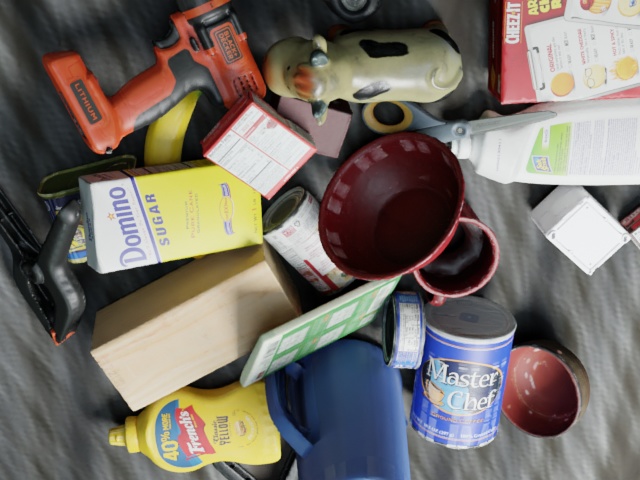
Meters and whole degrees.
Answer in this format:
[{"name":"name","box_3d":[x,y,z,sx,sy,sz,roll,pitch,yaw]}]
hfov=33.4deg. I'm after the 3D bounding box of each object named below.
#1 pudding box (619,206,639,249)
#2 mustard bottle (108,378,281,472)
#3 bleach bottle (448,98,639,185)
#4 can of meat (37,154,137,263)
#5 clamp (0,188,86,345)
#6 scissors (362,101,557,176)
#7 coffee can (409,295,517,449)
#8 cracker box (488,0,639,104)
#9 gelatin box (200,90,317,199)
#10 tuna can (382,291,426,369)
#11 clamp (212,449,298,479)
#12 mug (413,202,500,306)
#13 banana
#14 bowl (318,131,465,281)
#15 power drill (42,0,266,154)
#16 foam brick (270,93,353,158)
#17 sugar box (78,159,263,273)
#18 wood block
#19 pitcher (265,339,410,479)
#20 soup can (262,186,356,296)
[{"name":"pudding box","box_3d":[0.401,-0.005,1.184,0.090,0.039,0.113,-39,111,12]},{"name":"mustard bottle","box_3d":[-0.143,0.213,1.211,0.191,0.058,0.096,-6,97,-2]},{"name":"bleach bottle","box_3d":[0.260,-0.108,1.109,0.250,0.068,0.102,0,106,-2]},{"name":"can of meat","box_3d":[-0.225,-0.031,1.094,0.102,0.057,0.084,-14,117,1]},{"name":"clamp","box_3d":[-0.278,0.022,1.086,0.036,0.165,0.210,-40,130,-37]},{"name":"scissors","box_3d":[0.127,-0.126,1.073,0.202,0.016,0.096,-23,104,29]},{"name":"coffee can","box_3d":[0.158,0.146,1.190,0.102,0.103,0.140,1,114,-7]},{"name":"cracker box","box_3d":[0.276,-0.224,1.049,0.213,0.072,0.164,-3,109,-4]},{"name":"gelatin box","box_3d":[-0.060,-0.092,1.035,0.089,0.030,0.073,34,111,-30]},{"name":"tuna can","box_3d":[0.091,0.098,1.171,0.033,0.086,0.086,3,114,-6]},{"name":"clamp","box_3d":[-0.048,0.302,1.276,0.120,0.039,0.171,-18,114,6]},{"name":"mug","box_3d":[0.134,0.013,1.139,0.093,0.081,0.117,6,113,-9]},{"name":"banana","box_3d":[-0.146,-0.070,1.095,0.069,0.037,0.198,3,114,-7]},{"name":"bowl","box_3d":[0.080,-0.025,1.069,0.162,0.162,0.055,-38,141,11]},{"name":"power drill","box_3d":[-0.162,-0.180,1.009,0.187,0.057,0.184,-28,107,-11]},{"name":"foam brick","box_3d":[-0.012,-0.122,1.078,0.078,0.053,0.051,14,112,-13]},{"name":"sugar box","box_3d":[-0.146,-0.029,1.061,0.175,0.048,0.093,-12,109,-28]},{"name":"wood block","box_3d":[-0.130,0.084,1.138,0.206,0.091,0.090,-28,115,6]},{"name":"pitcher","box_3d":[0.024,0.217,1.131,0.149,0.243,0.145,-9,116,2]},{"name":"soup can","box_3d":[-0.007,0.001,1.126,0.068,0.068,0.102,-40,112,12]}]
